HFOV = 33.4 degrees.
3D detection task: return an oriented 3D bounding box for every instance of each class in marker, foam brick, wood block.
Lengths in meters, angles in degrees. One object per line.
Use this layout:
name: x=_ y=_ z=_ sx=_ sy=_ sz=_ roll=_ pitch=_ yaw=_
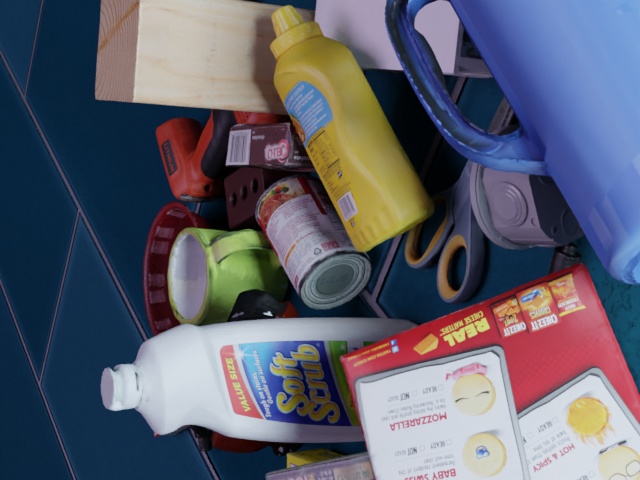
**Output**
marker: x=0.148 y=0.058 z=0.708 sx=0.020 sy=0.020 sz=0.121 roll=41 pitch=123 yaw=51
foam brick: x=-0.049 y=-0.044 z=0.999 sx=0.078 sy=0.051 sz=0.053 roll=-28 pitch=66 yaw=55
wood block: x=-0.072 y=-0.152 z=0.890 sx=0.091 sy=0.205 sz=0.090 roll=17 pitch=104 yaw=58

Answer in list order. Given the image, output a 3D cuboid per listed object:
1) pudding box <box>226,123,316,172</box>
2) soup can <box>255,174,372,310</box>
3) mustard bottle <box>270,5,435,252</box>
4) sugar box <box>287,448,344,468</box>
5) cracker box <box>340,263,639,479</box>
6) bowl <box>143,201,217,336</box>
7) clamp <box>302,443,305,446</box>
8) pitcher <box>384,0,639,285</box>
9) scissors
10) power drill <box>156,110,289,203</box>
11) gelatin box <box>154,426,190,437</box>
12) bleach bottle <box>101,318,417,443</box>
pudding box: x=-0.016 y=-0.077 z=0.909 sx=0.114 sy=0.089 sz=0.039 roll=10 pitch=96 yaw=59
soup can: x=-0.006 y=0.001 z=0.913 sx=0.102 sy=0.068 sz=0.069 roll=59 pitch=137 yaw=39
mustard bottle: x=0.014 y=-0.089 z=0.801 sx=0.191 sy=0.058 sz=0.096 roll=62 pitch=162 yaw=3
sugar box: x=0.012 y=0.274 z=0.903 sx=0.094 sy=0.048 sz=0.176 roll=5 pitch=96 yaw=54
cracker box: x=0.121 y=0.144 z=0.631 sx=0.164 sy=0.072 sz=0.214 roll=-23 pitch=64 yaw=13
bowl: x=-0.133 y=0.040 z=1.129 sx=0.162 sy=0.055 sz=0.162 roll=-1 pitch=89 yaw=58
clamp: x=-0.058 y=0.129 z=1.026 sx=0.172 sy=0.039 sz=0.120 roll=2 pitch=88 yaw=58
pitcher: x=0.151 y=-0.097 z=0.596 sx=0.149 sy=0.144 sz=0.243 roll=-50 pitch=52 yaw=46
scissors: x=0.117 y=-0.032 z=0.760 sx=0.202 sy=0.016 sz=0.096 roll=-56 pitch=43 yaw=44
power drill: x=-0.107 y=-0.141 z=1.087 sx=0.188 sy=0.057 sz=0.184 roll=-50 pitch=49 yaw=46
gelatin box: x=-0.168 y=0.179 z=1.199 sx=0.089 sy=0.030 sz=0.073 roll=136 pitch=128 yaw=-65
bleach bottle: x=-0.038 y=0.110 z=0.789 sx=0.068 sy=0.250 sz=0.102 roll=-1 pitch=89 yaw=59
